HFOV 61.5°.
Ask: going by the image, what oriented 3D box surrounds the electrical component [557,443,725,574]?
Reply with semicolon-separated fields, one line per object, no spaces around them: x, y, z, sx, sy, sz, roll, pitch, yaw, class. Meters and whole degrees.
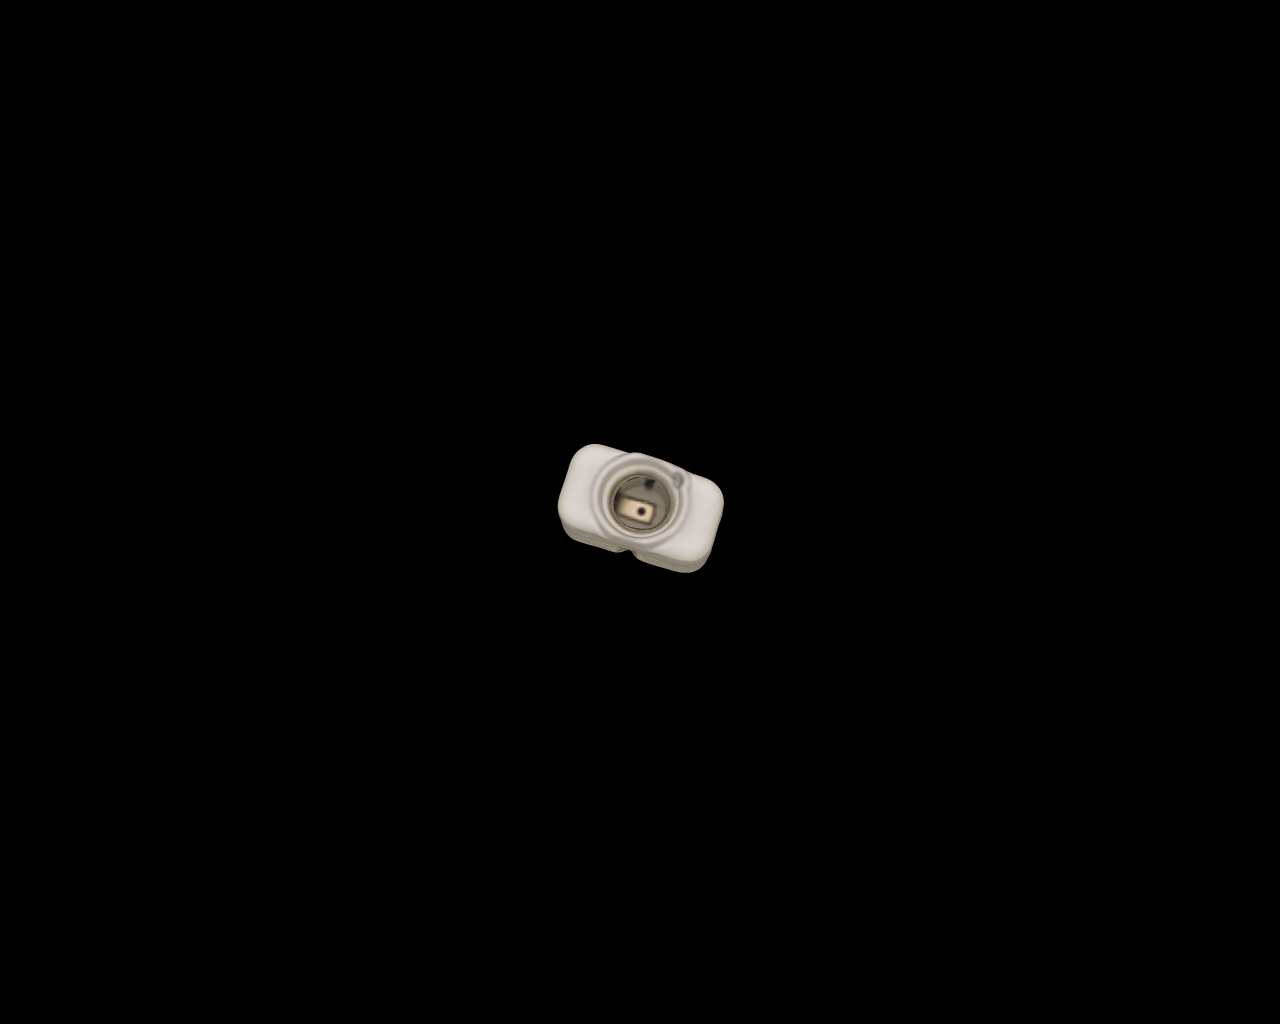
0.001;-0.003;0.650;0.095;0.054;0.059;18;-11;4;electrical component
